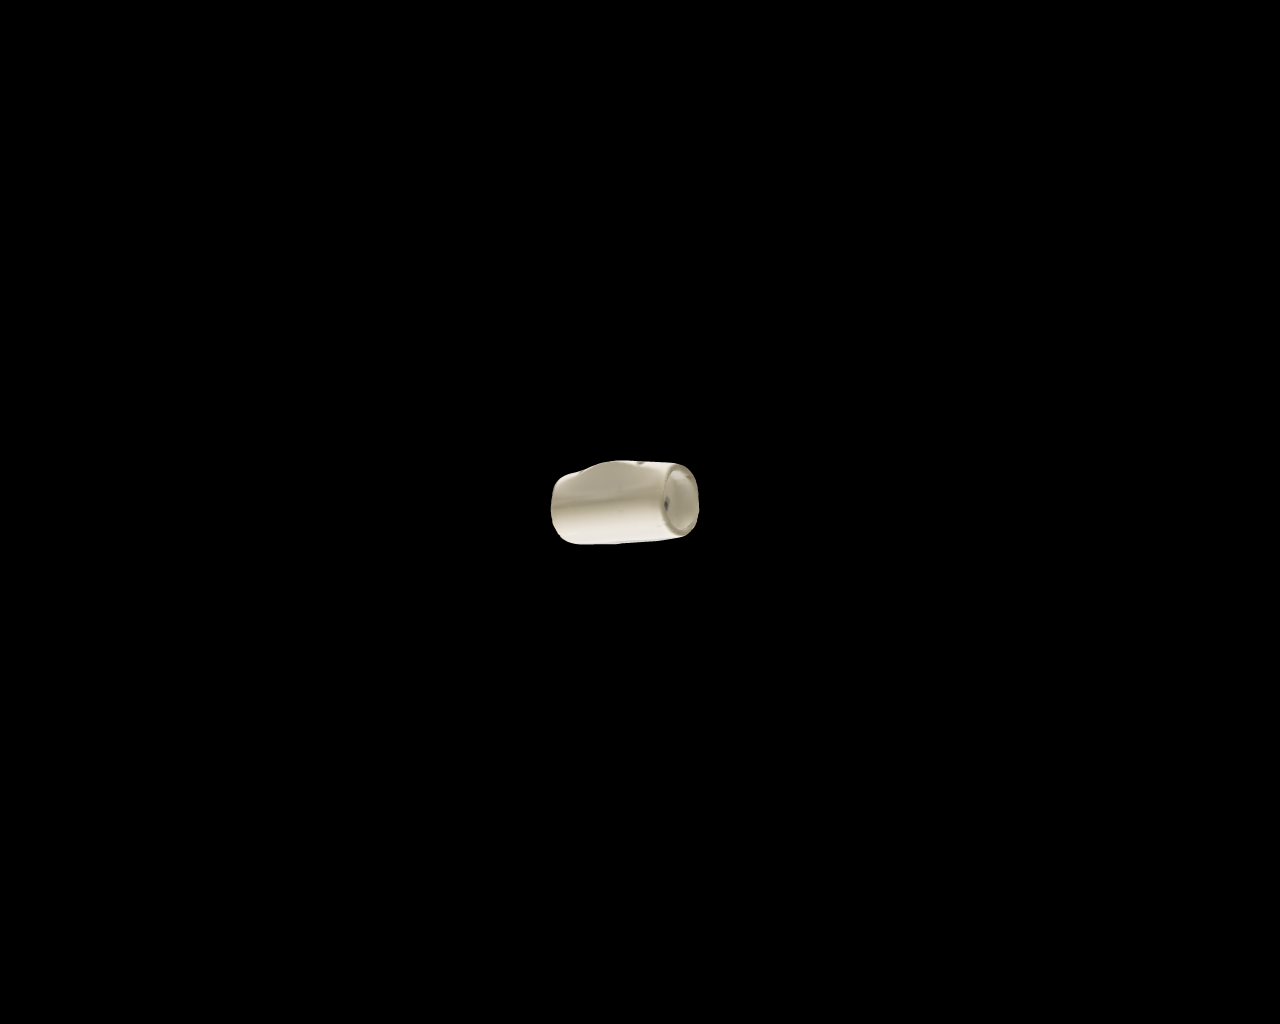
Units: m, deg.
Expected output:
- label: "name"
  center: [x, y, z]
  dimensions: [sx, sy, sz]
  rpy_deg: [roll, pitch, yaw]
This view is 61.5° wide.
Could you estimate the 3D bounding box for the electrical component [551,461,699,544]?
- label: "electrical component"
  center: [0.001, -0.003, 0.650]
  dimensions: [0.077, 0.043, 0.079]
  rpy_deg: [-5, -10, 32]
